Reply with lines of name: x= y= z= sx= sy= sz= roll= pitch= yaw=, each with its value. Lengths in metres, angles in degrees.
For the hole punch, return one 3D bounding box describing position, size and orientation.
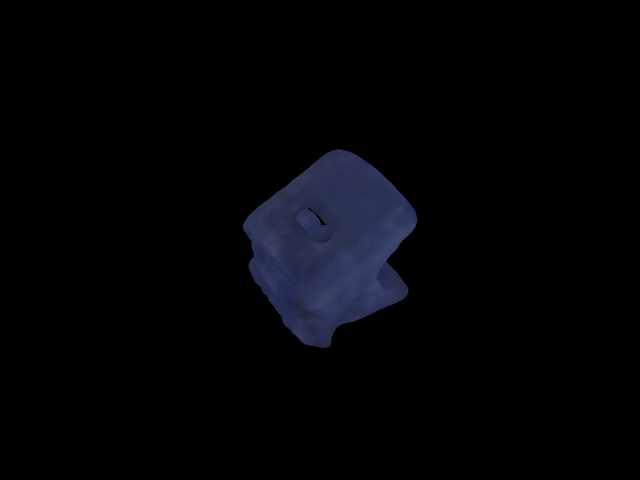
hole punch: x=0.004 y=0.001 z=0.400 sx=0.101 sy=0.091 sz=0.108 roll=-21 pitch=45 yaw=-23
